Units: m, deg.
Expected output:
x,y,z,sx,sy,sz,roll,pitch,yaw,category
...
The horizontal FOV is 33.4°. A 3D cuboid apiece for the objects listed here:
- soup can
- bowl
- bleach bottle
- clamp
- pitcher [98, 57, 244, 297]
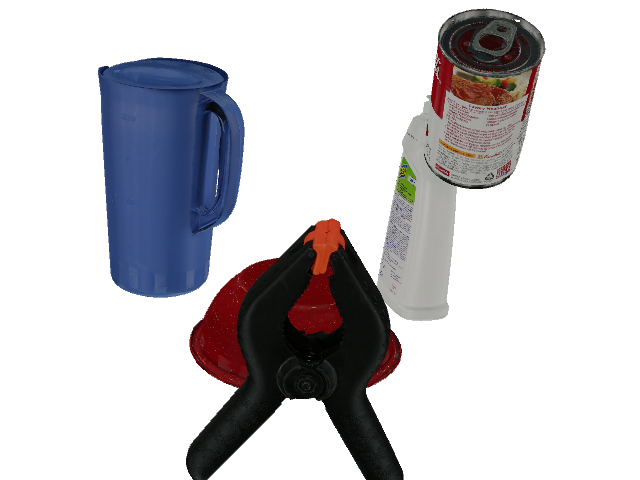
x,y,z,sx,sy,sz,roll,pitch,yaw,category
0.107,-0.093,0.711,0.068,0.068,0.102,0,-42,-2,soup can
-0.017,0.055,0.800,0.162,0.055,0.162,3,22,-1,bowl
0.121,-0.041,1.235,0.068,0.251,0.103,-1,22,-22,bleach bottle
-0.017,0.071,0.563,0.120,0.171,0.039,-3,25,-2,clamp
-0.161,-0.064,1.131,0.145,0.243,0.149,0,23,-10,pitcher
